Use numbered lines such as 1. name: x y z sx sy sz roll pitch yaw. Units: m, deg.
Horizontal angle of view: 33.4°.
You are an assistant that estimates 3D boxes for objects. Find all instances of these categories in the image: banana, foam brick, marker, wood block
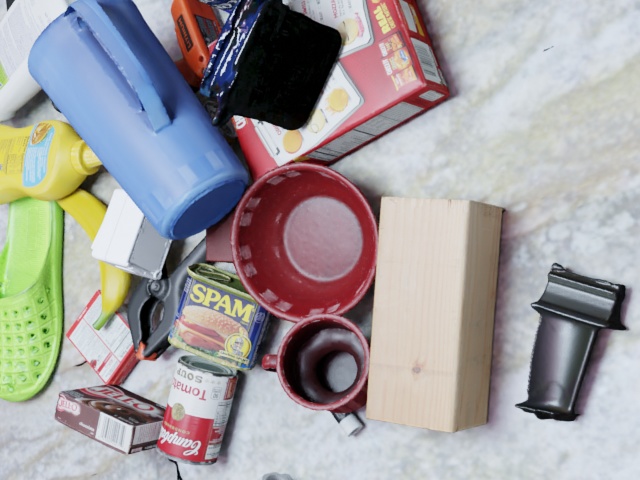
1. banana: -0.258 0.005 1.235 0.069 0.037 0.198 -22 63 -1
2. foam brick: -0.086 -0.013 1.136 0.051 0.052 0.078 -2 85 31
3. marker: 0.001 0.148 1.094 0.020 0.020 0.121 -47 66 20
4. wood block: 0.107 0.066 0.995 0.091 0.090 0.206 4 89 30

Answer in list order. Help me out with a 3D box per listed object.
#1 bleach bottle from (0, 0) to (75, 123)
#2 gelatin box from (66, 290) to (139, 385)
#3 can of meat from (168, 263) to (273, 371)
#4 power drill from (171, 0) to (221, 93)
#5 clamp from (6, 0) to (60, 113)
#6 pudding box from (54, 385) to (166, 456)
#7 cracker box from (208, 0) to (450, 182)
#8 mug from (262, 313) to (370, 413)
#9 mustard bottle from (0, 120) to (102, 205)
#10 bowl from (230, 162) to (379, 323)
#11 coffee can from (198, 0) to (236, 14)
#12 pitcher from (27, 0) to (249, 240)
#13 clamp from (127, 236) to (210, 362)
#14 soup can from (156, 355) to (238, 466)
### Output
1. bleach bottle: -0.356 -0.221 1.264 0.251 0.067 0.102 -36 67 34
2. gelatin box: -0.244 0.113 1.237 0.089 0.030 0.073 45 108 24
3. can of meat: -0.102 0.082 1.127 0.102 0.057 0.084 21 101 9
4. power drill: -0.192 -0.196 1.204 0.188 0.057 0.184 -34 71 30
5. clamp: -0.365 -0.267 1.325 0.165 0.036 0.210 9 96 31
6. pudding box: -0.224 0.197 1.186 0.114 0.089 0.039 20 100 29
7. cracker box: 0.007 -0.172 1.078 0.214 0.072 0.164 -27 72 28
8. mug: 0.002 0.125 1.044 0.117 0.081 0.093 -2 74 16
9. mustard bottle: -0.329 -0.093 1.258 0.192 0.058 0.096 -2 70 30
10. bowl: -0.007 0.001 1.076 0.162 0.055 0.162 3 97 22
11. coffee can: -0.110 -0.297 1.113 0.103 0.140 0.103 -2 86 31
12. pitcher: -0.181 -0.126 1.079 0.145 0.149 0.243 -45 73 26
13. clamp: -0.178 0.047 1.191 0.120 0.039 0.171 22 87 37
14. soup can: -0.131 0.182 1.144 0.069 0.068 0.102 17 95 30
